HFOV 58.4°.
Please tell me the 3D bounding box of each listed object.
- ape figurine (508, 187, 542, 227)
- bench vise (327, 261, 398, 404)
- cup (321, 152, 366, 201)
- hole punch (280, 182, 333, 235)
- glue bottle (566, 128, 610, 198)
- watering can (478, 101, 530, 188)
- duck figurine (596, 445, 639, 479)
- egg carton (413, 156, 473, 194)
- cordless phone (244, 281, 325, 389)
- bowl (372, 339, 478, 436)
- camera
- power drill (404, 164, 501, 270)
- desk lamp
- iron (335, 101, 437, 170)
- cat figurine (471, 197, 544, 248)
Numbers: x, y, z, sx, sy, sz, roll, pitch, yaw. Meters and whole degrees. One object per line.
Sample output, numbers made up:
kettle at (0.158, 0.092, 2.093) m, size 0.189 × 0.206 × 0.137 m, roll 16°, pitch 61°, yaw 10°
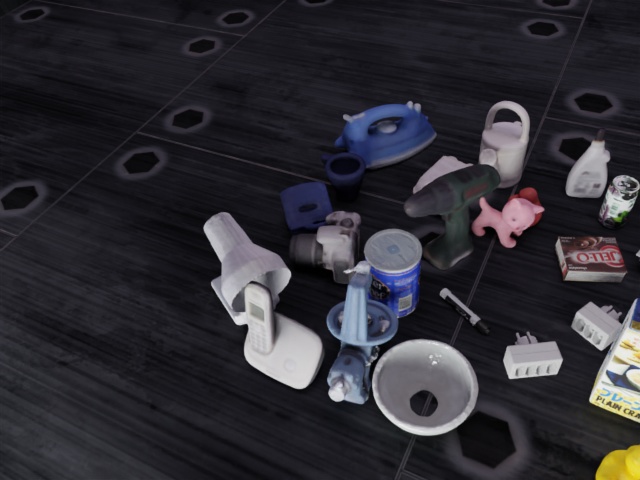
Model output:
ape figurine at (0.428, -0.073, 1.195) m, size 0.076 × 0.092 × 0.078 m, roll 1°, pitch 47°, yaw 8°
bench vise at (0.070, 0.153, 0.934) m, size 0.121 × 0.220 × 0.207 m, roll -2°, pitch 47°, yaw 5°
cup at (0.049, -0.142, 1.302) m, size 0.117 × 0.095 × 0.092 m, roll 31°, pitch 57°, yaw 30°
hole punch at (-0.024, -0.062, 1.237) m, size 0.109 × 0.091 × 0.101 m, roll -15°, pitch 47°, yaw -7°
glue bottle at (0.574, -0.163, 1.208) m, size 0.078 × 0.173 × 0.037 m, roll 5°, pitch 48°, yaw 12°
watering can at (0.405, -0.212, 1.259) m, size 0.100 × 0.194 × 0.173 m, roll 7°, pitch 48°, yaw 13°
duck figurine at (0.451, 0.327, 0.818) m, size 0.105 × 0.086 × 0.077 m, roll -21°, pitch 48°, yaw -13°
egg carton at (0.284, -0.123, 1.274) m, size 0.107 × 0.069 × 0.150 m, roll 29°, pitch 56°, yaw 29°
cordless phone at (-0.067, 0.156, 0.971) m, size 0.147 × 0.185 × 0.094 m, roll 20°, pitch 52°, yaw 23°
bowl at (0.169, 0.249, 0.932) m, size 0.167 × 0.075 × 0.167 m, roll -3°, pitch 46°, yaw 4°
camera at (0.011, 0.004, 1.164) m, size 0.136 × 0.101 × 0.143 m, roll 3°, pitch 47°, yaw 9°
power drill at (0.251, -0.045, 1.109) m, size 0.230 × 0.209 × 0.075 m, roll -33°, pitch 51°, yaw -22°
desk lamp at (-0.141, 0.063, 1.048) m, size 0.118 × 0.214 × 0.202 m, roll -29°, pitch 50°, yaw -19°
iron at (0.167, -0.272, 1.379) m, size 0.258 × 0.142 × 0.118 m, roll -18°, pitch 47°, yaw -11°
cat figurine at (0.380, -0.052, 1.163) m, size 0.127 × 0.118 × 0.067 m, roll 23°, pitch 53°, yaw 25°
